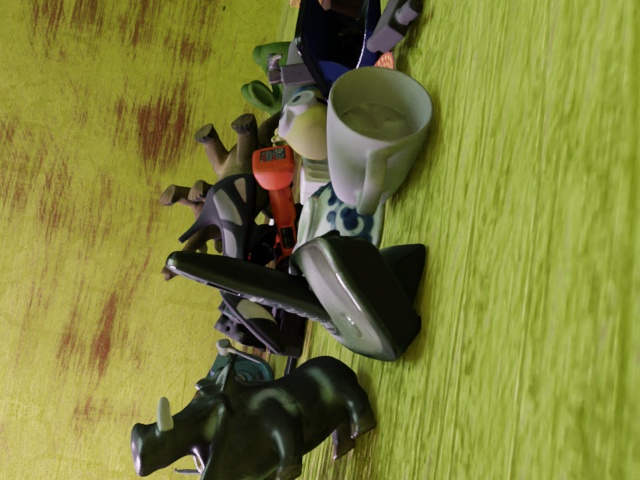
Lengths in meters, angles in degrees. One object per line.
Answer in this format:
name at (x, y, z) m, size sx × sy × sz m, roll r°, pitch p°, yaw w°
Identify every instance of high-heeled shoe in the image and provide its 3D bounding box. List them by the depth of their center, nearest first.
high-heeled shoe at (-0.085, 0.024, 0.736) m, size 0.145 × 0.249 × 0.086 m, roll -39°, pitch -14°, yaw -11°

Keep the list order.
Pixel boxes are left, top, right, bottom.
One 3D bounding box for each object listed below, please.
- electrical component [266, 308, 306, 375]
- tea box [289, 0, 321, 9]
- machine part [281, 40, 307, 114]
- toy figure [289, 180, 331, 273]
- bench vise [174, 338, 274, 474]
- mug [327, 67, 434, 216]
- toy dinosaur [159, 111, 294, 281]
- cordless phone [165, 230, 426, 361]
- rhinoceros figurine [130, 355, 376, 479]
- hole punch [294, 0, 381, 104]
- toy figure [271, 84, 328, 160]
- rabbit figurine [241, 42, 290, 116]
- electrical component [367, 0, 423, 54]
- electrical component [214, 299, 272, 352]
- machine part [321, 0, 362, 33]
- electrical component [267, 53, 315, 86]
electrical component at (-0.052, 0.141, 0.772) m, size 0.075 × 0.048 × 0.119 m, roll -133°, pitch 56°, yaw -77°
tea box at (0.016, -0.434, 0.840) m, size 0.169 × 0.098 × 0.068 m, roll 139°, pitch 140°, yaw -69°
machine part at (-0.023, -0.277, 0.937) m, size 0.079 × 0.079 × 0.243 m, roll 118°, pitch 161°, yaw -56°
toy figure at (0.001, -0.002, 0.634) m, size 0.064 × 0.057 × 0.154 m, roll 0°, pitch 74°, yaw 39°
bench vise at (-0.147, 0.263, 0.889) m, size 0.224 × 0.129 × 0.240 m, roll -64°, pitch -21°, yaw -45°
mug at (0.044, -0.067, 0.444) m, size 0.107 × 0.081 × 0.109 m, roll 97°, pitch 173°, yaw -59°
toy dinosaur at (-0.128, -0.112, 0.919) m, size 0.471 × 0.105 × 0.198 m, roll -63°, pitch -37°, yaw -31°
cordless phone at (-0.026, 0.030, 0.411) m, size 0.146 × 0.184 × 0.088 m, roll 150°, pitch 134°, yaw -75°
rhinoceros figurine at (-0.048, 0.144, 0.425) m, size 0.112 × 0.190 × 0.073 m, roll 62°, pitch 149°, yaw 27°
hole punch at (0.036, -0.226, 0.622) m, size 0.115 × 0.092 × 0.142 m, roll 56°, pitch -151°, yaw -51°
toy figure at (-0.003, -0.164, 0.723) m, size 0.180 × 0.089 × 0.082 m, roll -74°, pitch 4°, yaw -69°
rabbit figurine at (-0.073, -0.308, 1.090) m, size 0.121 × 0.159 × 0.170 m, roll -167°, pitch 72°, yaw -69°
electrical component at (0.074, -0.215, 0.511) m, size 0.063 × 0.021 × 0.094 m, roll -67°, pitch 16°, yaw -12°
electrical component at (-0.100, 0.105, 0.826) m, size 0.115 × 0.058 × 0.134 m, roll -64°, pitch -22°, yaw -10°
machine part at (0.026, -0.319, 0.792) m, size 0.179 × 0.056 × 0.179 m, roll -168°, pitch 90°, yaw -80°
electrical component at (-0.019, -0.232, 0.717) m, size 0.078 × 0.102 × 0.045 m, roll -48°, pitch -47°, yaw -65°
